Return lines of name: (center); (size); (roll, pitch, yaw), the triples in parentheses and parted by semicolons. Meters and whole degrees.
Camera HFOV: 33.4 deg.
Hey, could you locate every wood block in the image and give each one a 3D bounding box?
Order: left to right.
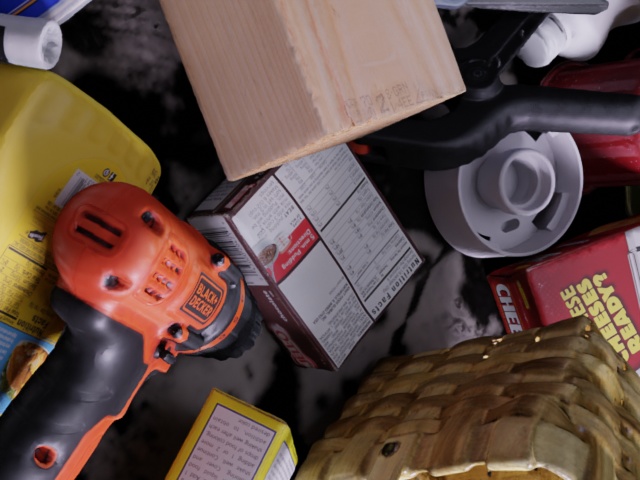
wood block: (-0.024, -0.144, 0.498); (0.090, 0.091, 0.206); (-22, 92, -35)

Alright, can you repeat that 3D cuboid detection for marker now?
marker: (-0.159, -0.084, 0.415); (0.020, 0.121, 0.020); (10, 90, -78)

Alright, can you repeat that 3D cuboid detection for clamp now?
clamp: (0.098, -0.078, 0.602); (0.171, 0.120, 0.039); (-29, 143, -11)

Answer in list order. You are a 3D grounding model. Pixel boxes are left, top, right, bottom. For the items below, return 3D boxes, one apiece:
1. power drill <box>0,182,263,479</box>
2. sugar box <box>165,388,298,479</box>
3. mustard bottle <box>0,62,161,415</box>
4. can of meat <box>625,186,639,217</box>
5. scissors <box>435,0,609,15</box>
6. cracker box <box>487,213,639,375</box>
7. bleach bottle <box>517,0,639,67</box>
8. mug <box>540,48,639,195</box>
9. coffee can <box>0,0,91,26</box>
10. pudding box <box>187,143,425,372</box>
power drill: (-0.096, 0.078, 0.459); (0.187, 0.057, 0.184); (-61, 161, -9)
sugar box: (-0.069, 0.164, 0.492); (0.048, 0.093, 0.176); (26, 70, 12)
mustard bottle: (-0.145, 0.027, 0.439); (0.191, 0.058, 0.096); (-60, 153, -9)
can of meat: (0.265, -0.057, 0.766); (0.083, 0.058, 0.102); (-5, 94, -36)
scissors: (0.059, -0.122, 0.591); (0.201, 0.016, 0.096); (18, 91, -14)
cracker box: (0.235, 0.060, 0.680); (0.213, 0.072, 0.164); (-20, 90, -14)
bleach bottle: (0.215, -0.193, 0.724); (0.250, 0.068, 0.102); (-45, 115, -25)
mug: (0.206, -0.085, 0.704); (0.093, 0.082, 0.117); (49, 63, -27)
coffee can: (-0.140, -0.159, 0.425); (0.140, 0.103, 0.102); (50, 62, -26)
pudding box: (-0.004, 0.001, 0.572); (0.090, 0.039, 0.113); (-49, 120, -28)
